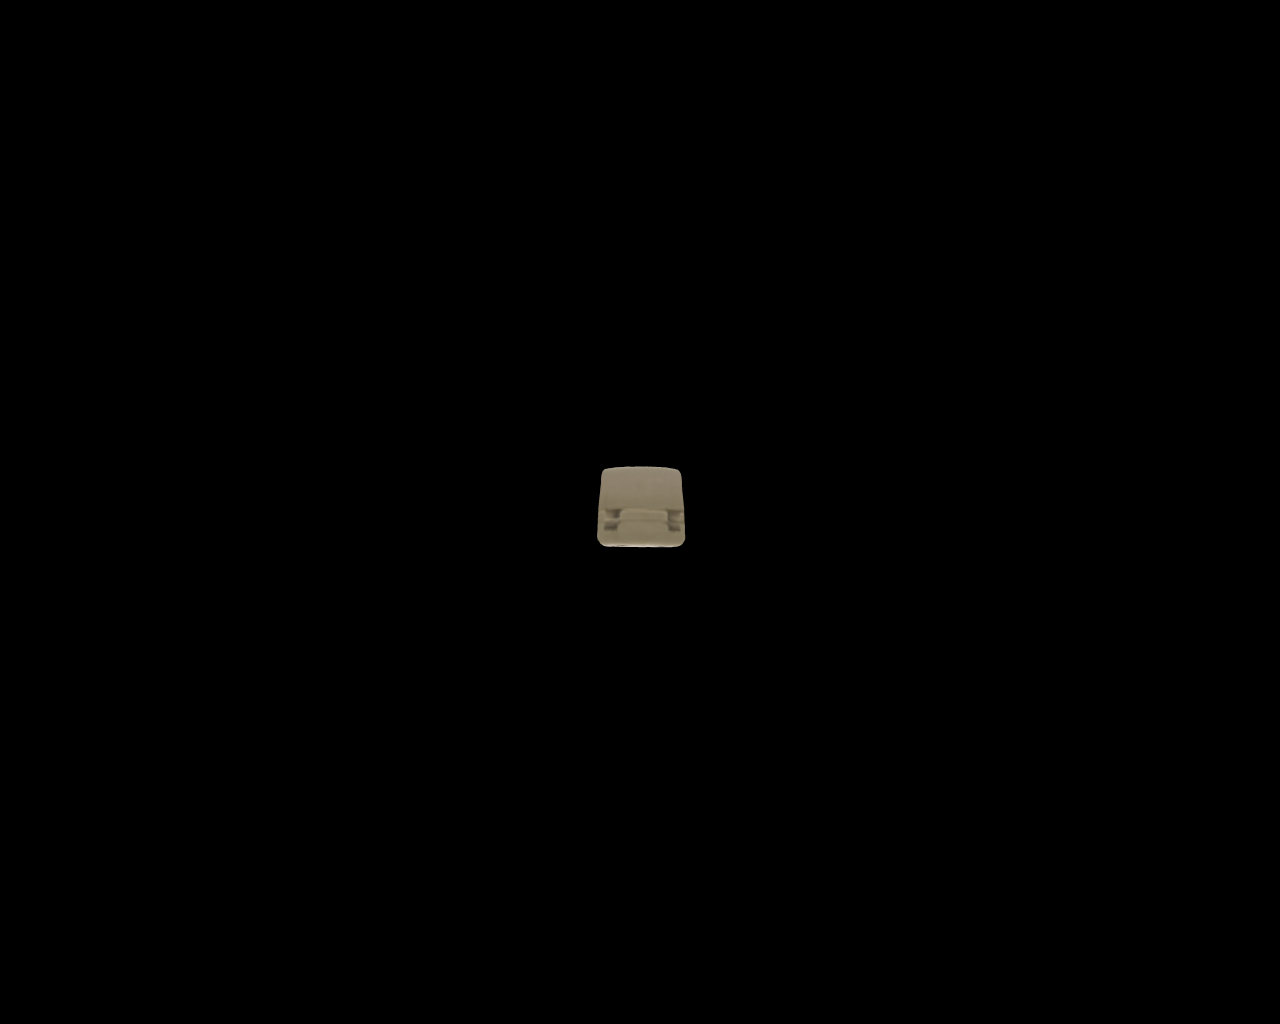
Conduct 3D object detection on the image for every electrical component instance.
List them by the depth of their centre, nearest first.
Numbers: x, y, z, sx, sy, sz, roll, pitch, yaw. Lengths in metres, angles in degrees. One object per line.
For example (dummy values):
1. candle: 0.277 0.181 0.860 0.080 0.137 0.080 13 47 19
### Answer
1. electrical component: 0.001 -0.003 0.650 0.055 0.047 0.055 0 -3 0
